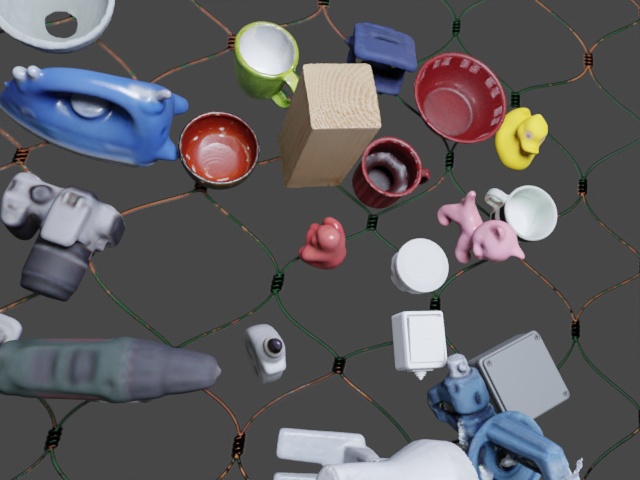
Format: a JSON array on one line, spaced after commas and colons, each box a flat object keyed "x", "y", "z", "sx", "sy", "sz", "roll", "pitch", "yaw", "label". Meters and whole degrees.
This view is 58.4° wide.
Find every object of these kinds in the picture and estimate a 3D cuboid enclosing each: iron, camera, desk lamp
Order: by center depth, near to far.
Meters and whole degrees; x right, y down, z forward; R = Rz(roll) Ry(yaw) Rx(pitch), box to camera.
[{"x": 0.057, "y": 0.294, "z": 0.685, "sx": 0.203, "sy": 0.213, "sz": 0.118, "roll": 8, "pitch": 74, "yaw": -11, "label": "desk lamp"}, {"x": -0.342, "y": -0.001, "z": 0.730, "sx": 0.143, "sy": 0.100, "sz": 0.137, "roll": 20, "pitch": 72, "yaw": -7, "label": "camera"}, {"x": -0.313, "y": -0.186, "z": 0.764, "sx": 0.258, "sy": 0.141, "sz": 0.119, "roll": 9, "pitch": 74, "yaw": -11, "label": "iron"}]

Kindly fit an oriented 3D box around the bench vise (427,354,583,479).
[{"x": 0.223, "y": 0.253, "z": 0.731, "sx": 0.122, "sy": 0.219, "sz": 0.207, "roll": -43, "pitch": 88, "yaw": -19, "label": "bench vise"}]

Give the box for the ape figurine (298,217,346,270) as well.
[{"x": 0.007, "y": 0.003, "z": 0.815, "sx": 0.078, "sy": 0.092, "sz": 0.076, "roll": -31, "pitch": 84, "yaw": -18, "label": "ape figurine"}]

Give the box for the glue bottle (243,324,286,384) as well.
[{"x": -0.065, "y": 0.139, "z": 0.719, "sx": 0.037, "sy": 0.173, "sz": 0.078, "roll": -15, "pitch": 79, "yaw": -16, "label": "glue bottle"}]

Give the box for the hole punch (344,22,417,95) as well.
[{"x": 0.097, "y": -0.302, "z": 0.917, "sx": 0.109, "sy": 0.091, "sz": 0.101, "roll": 11, "pitch": 73, "yaw": -10, "label": "hole punch"}]

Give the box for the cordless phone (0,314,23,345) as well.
[{"x": -0.432, "y": 0.105, "z": 0.636, "sx": 0.148, "sy": 0.185, "sz": 0.094, "roll": 16, "pitch": 72, "yaw": -8, "label": "cordless phone"}]

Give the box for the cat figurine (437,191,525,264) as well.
[{"x": 0.246, "y": -0.015, "z": 0.862, "sx": 0.067, "sy": 0.117, "sz": 0.128, "roll": -23, "pitch": 82, "yaw": -17, "label": "cat figurine"}]

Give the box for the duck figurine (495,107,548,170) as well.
[{"x": 0.340, "y": -0.177, "z": 0.943, "sx": 0.077, "sy": 0.086, "sz": 0.104, "roll": 10, "pitch": 73, "yaw": -10, "label": "duck figurine"}]

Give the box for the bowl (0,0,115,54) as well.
[{"x": -0.378, "y": -0.332, "z": 0.822, "sx": 0.167, "sy": 0.074, "sz": 0.167, "roll": 3, "pitch": 75, "yaw": -12, "label": "bowl"}]

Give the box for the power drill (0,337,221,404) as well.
[{"x": -0.234, "y": 0.150, "z": 0.658, "sx": 0.230, "sy": 0.208, "sz": 0.075, "roll": 3, "pitch": 75, "yaw": -12, "label": "power drill"}]
